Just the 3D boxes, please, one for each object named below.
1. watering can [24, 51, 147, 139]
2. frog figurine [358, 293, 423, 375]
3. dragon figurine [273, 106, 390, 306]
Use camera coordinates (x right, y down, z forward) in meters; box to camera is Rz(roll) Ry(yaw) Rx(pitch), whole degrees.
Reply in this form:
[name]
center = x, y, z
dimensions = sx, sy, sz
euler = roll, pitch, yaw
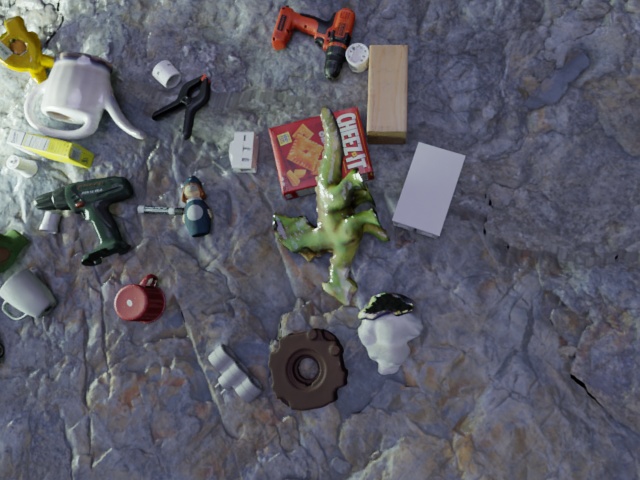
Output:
[watering can]
center = -0.570, -0.352, 1.281
dimensions = 0.348, 0.103, 0.226
euler = 7, 80, 10
[frog figurine]
center = 0.152, 0.197, 1.090
dimensions = 0.137, 0.125, 0.157
euler = -16, 114, -3
[dragon figurine]
center = 0.003, -0.056, 1.120
dimensions = 0.241, 0.123, 0.410
euler = -24, 90, 14
